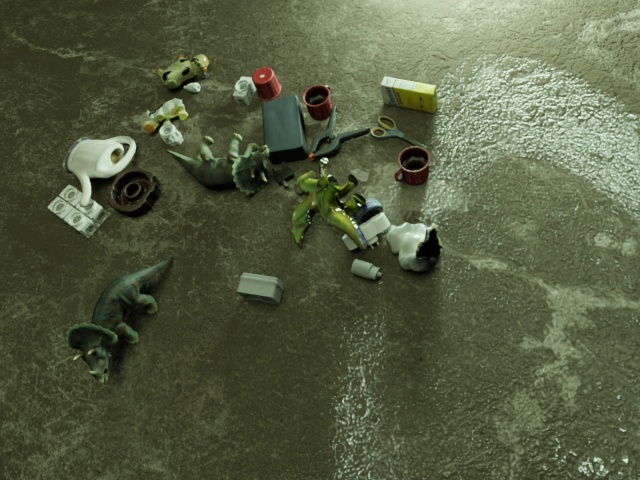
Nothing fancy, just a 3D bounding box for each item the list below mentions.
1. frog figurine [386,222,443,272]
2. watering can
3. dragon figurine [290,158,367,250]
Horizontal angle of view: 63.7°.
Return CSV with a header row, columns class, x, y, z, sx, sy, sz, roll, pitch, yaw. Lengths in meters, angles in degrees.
class,x,y,z,sx,sy,sz,roll,pitch,yaw
frog figurine,0.250,0.017,1.409,0.159,0.121,0.139,-1,65,54
watering can,-0.787,-0.252,1.775,0.225,0.101,0.356,10,49,17
dragon figurine,0.004,-0.074,1.479,0.239,0.121,0.420,-45,40,32
